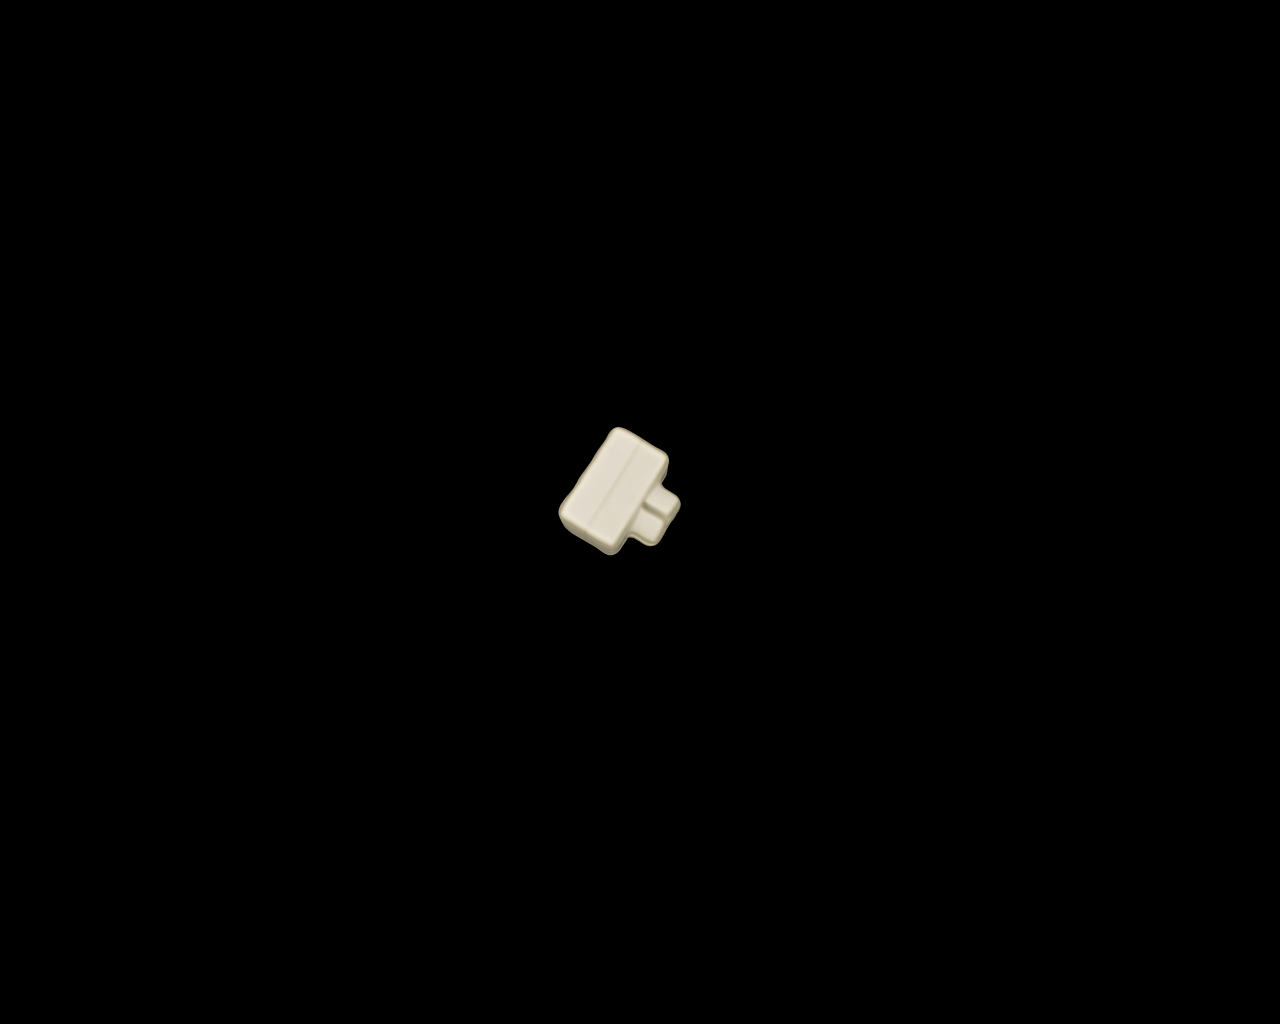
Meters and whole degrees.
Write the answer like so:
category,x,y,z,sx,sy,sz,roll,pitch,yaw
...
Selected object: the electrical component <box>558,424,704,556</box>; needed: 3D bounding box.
category,x,y,z,sx,sy,sz,roll,pitch,yaw
electrical component,0.001,-0.003,0.650,0.077,0.066,0.047,31,-7,5
